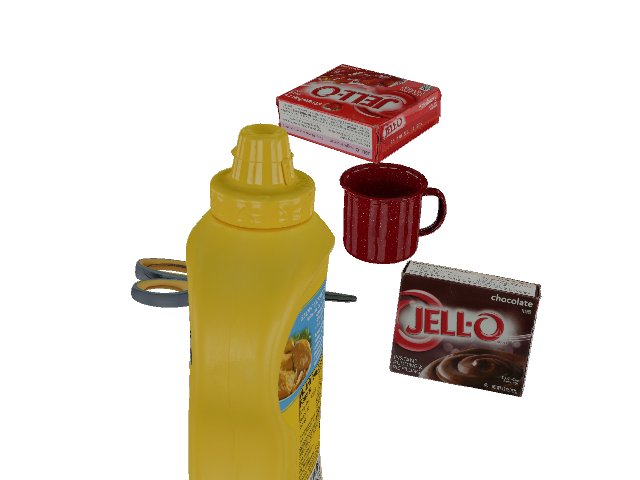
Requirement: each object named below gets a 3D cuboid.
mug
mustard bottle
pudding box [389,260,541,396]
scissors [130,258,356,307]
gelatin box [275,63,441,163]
[{"bbox_3d":[0.078,-0.029,1.143,0.117,0.081,0.093,-5,29,-10],"label":"mug"},{"bbox_3d":[-0.025,0.046,0.442,0.058,0.192,0.096,8,24,11],"label":"mustard bottle"},{"bbox_3d":[0.117,0.071,0.872,0.113,0.090,0.039,9,23,10],"label":"pudding box"},{"bbox_3d":[-0.077,0.047,0.936,0.202,0.016,0.096,11,21,16],"label":"scissors"},{"bbox_3d":[0.026,-0.090,0.731,0.089,0.030,0.073,21,39,35],"label":"gelatin box"}]
